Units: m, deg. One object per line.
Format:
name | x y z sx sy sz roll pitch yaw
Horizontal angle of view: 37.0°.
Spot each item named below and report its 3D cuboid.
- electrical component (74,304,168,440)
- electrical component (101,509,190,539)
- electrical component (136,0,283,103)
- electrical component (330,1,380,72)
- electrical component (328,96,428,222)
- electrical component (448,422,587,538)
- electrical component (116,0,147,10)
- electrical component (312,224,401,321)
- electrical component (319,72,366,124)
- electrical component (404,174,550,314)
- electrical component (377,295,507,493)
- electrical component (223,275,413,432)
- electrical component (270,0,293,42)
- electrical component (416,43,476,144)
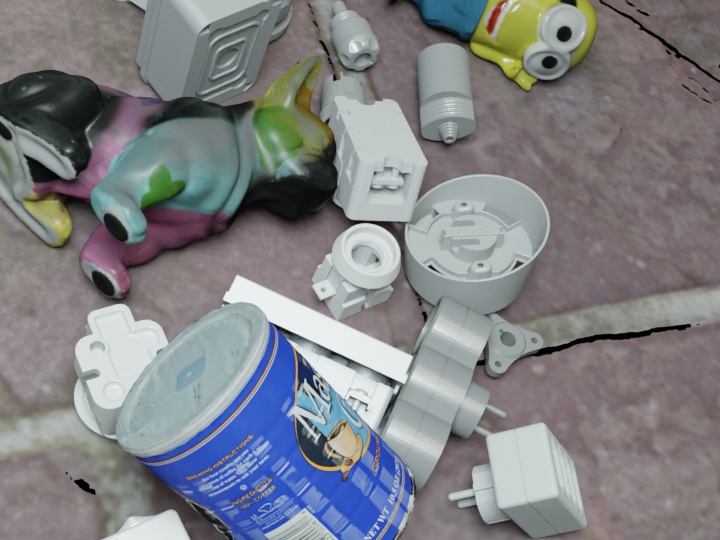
electrical component | -0.143 0.069 0.653 0.058 0.057 0.078 -16 66 -26
electrical component | -0.125 0.190 0.589 0.100 0.048 0.099 -20 68 -28
electrical component | -0.112 -0.173 0.780 0.078 0.113 0.057 -31 76 -31
electrical component | -0.008 -0.193 0.874 0.035 0.035 0.061 -10 61 -23
electrical component | 0.008 -0.077 0.774 0.050 0.055 0.089 1 38 -18
electrical component | 0.095 0.139 0.683 0.076 0.083 0.047 -16 59 17
electrical component | -0.158 -0.284 0.865 0.089 0.061 0.150 33 55 4
electrical component | 0.000 0.000 0.743 0.066 0.055 0.048 -22 68 -28
electrical component | -0.012 -0.124 0.827 0.040 0.040 0.046 8 51 -13
electrical component | 0.080 -0.019 0.771 0.099 0.064 0.099 3 49 -4
electrical component | 0.062 0.087 0.711 0.074 0.052 0.138 27 55 0
electrical component | -0.037 0.060 0.688 0.121 0.078 0.063 25 77 -2
electrical component | -0.090 -0.223 0.856 0.080 0.051 0.080 8 57 -13
electrical component | 0.069 -0.136 0.858 0.043 0.043 0.081 7 58 -14
